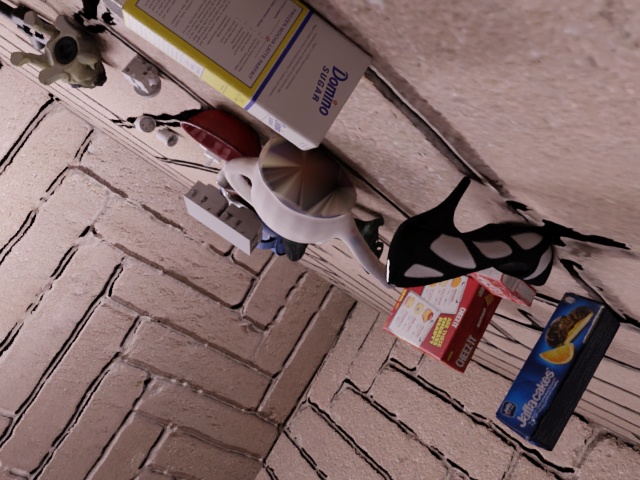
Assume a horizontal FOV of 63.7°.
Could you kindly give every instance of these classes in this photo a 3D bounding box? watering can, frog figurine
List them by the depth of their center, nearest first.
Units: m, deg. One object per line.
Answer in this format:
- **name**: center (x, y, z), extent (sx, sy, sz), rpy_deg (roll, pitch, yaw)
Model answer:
- **watering can**: center (0.002, -0.041, 0.811), extent (0.348, 0.105, 0.221), rpy_deg (31, 159, 0)
- **frog figurine**: center (-0.198, -0.140, 1.276), extent (0.139, 0.124, 0.156), rpy_deg (34, 140, 48)
